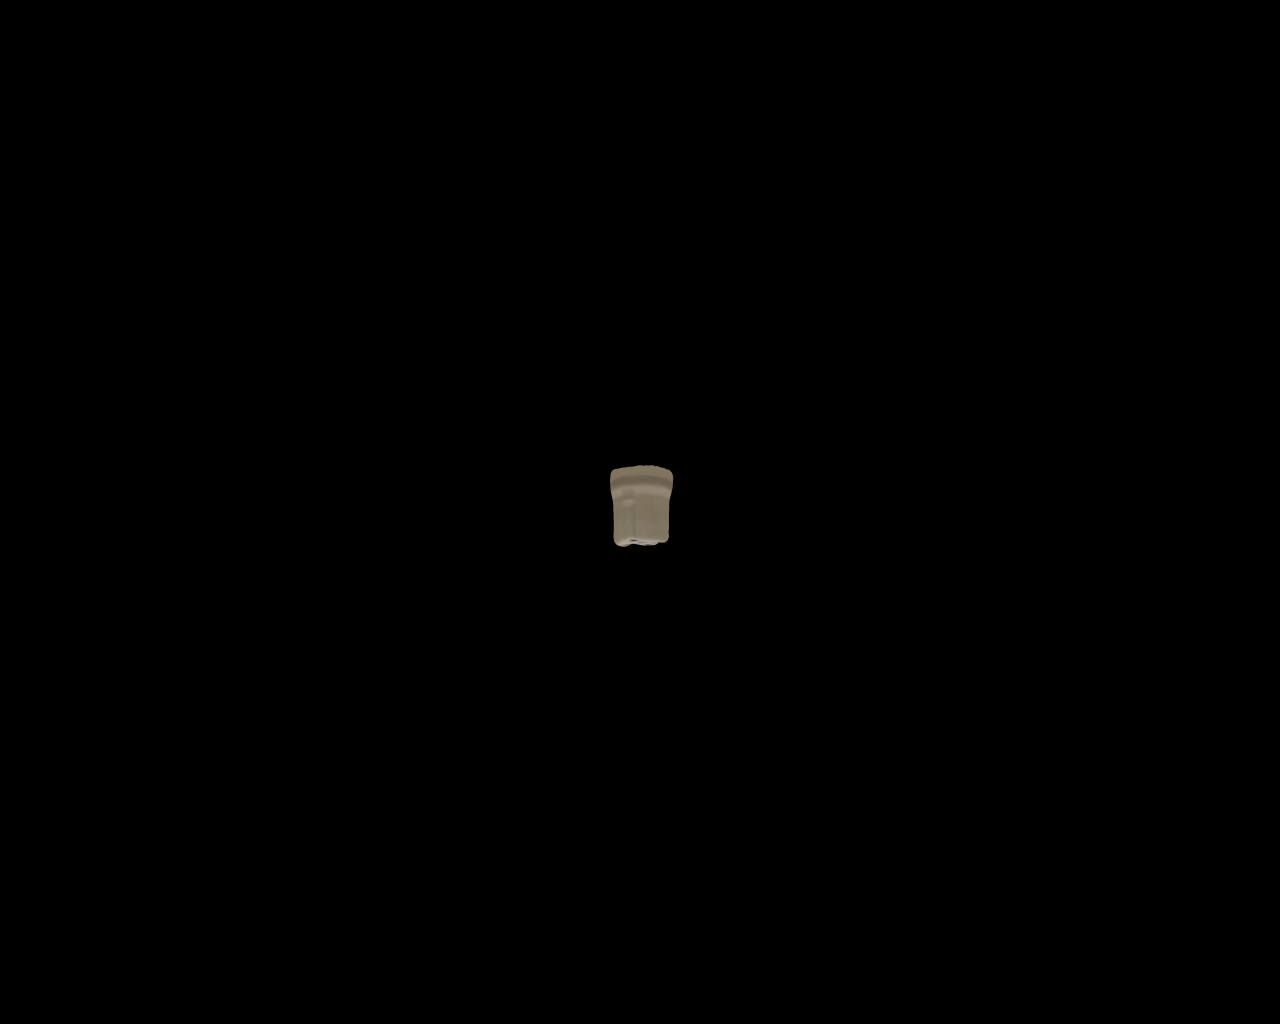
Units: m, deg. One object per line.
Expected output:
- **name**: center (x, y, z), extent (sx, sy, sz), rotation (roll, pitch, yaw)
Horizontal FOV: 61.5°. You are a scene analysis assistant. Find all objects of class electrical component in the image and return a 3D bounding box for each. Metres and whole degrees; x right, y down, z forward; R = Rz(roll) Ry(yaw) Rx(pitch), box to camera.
- **electrical component**: center (0.001, -0.003, 0.650), extent (0.040, 0.046, 0.040), rotation (0, -14, 0)
